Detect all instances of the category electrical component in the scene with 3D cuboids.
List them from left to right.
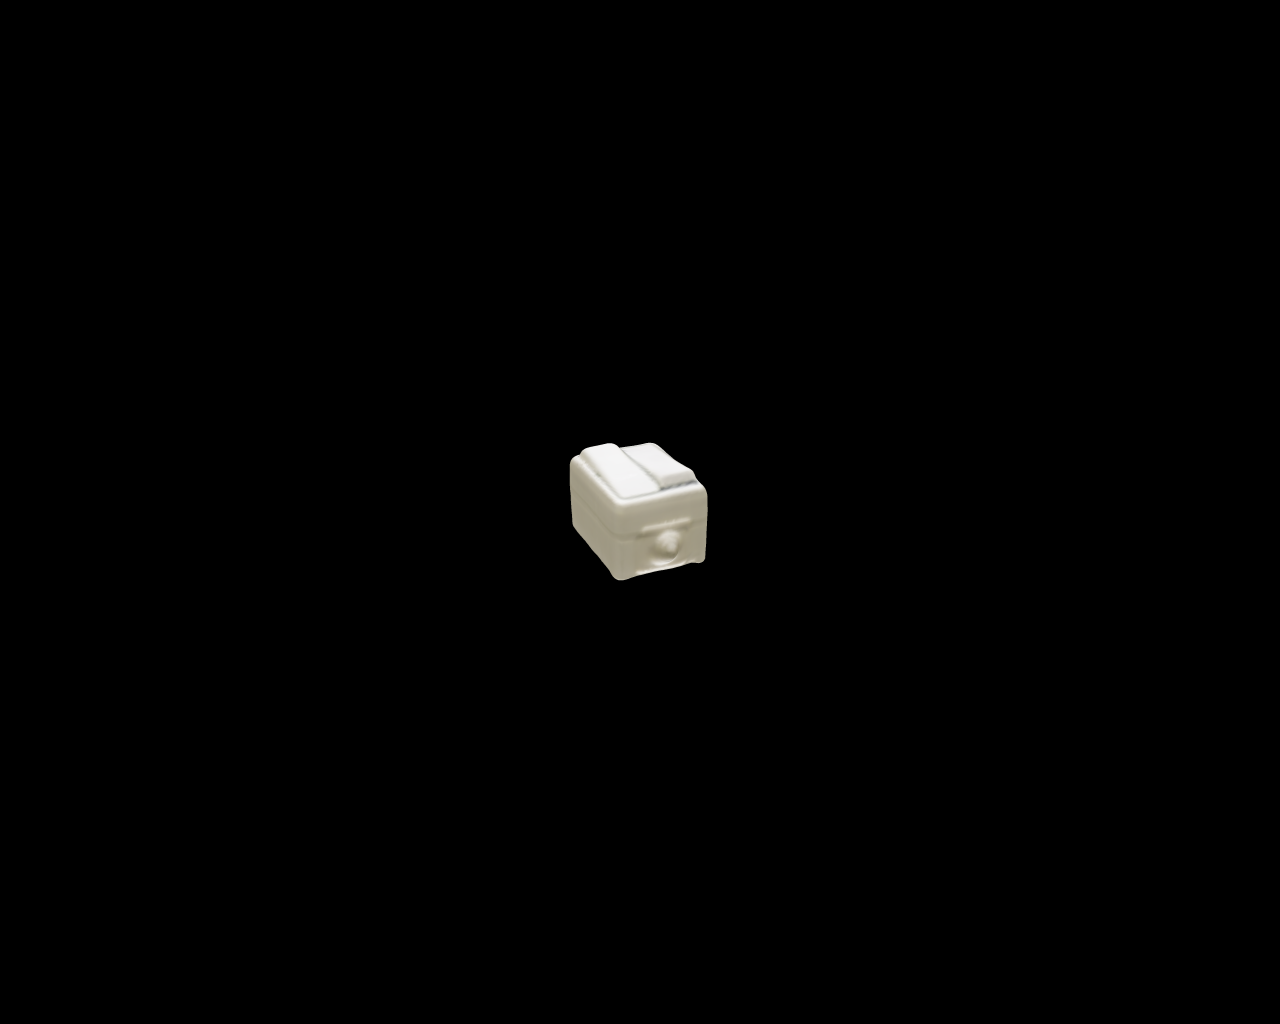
[{"bbox_3d":[0.001,-0.003,0.650,0.062,0.061,0.096,-11,29,-21],"label":"electrical component"}]
